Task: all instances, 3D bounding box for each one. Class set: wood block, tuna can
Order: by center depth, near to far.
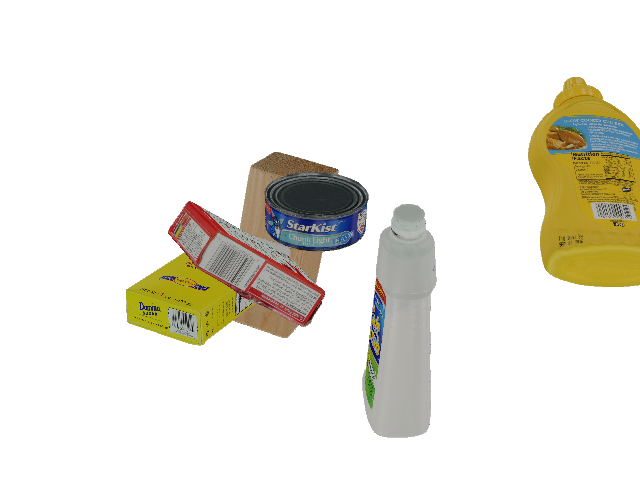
[{"bbox_3d":[-0.004,-0.024,0.883,0.086,0.034,0.086,2,28,-1],"label":"tuna can"},{"bbox_3d":[-0.050,0.004,1.351,0.090,0.206,0.090,17,22,14],"label":"wood block"}]

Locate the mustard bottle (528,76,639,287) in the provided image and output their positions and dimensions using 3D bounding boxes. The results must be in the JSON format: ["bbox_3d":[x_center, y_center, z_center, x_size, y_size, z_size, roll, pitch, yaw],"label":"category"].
[{"bbox_3d":[0.216,-0.056,0.852,0.096,0.191,0.058,2,-35,-4],"label":"mustard bottle"}]

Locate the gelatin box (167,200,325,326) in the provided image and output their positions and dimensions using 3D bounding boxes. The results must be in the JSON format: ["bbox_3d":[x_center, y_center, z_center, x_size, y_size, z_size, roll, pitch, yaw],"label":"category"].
[{"bbox_3d":[-0.048,0.015,0.689,0.089,0.030,0.073,31,4,-27],"label":"gelatin box"}]

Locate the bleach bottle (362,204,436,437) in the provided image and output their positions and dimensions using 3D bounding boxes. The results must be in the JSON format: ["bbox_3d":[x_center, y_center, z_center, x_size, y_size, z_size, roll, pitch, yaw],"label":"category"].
[{"bbox_3d":[0.078,0.071,1.029,0.068,0.251,0.102,-2,37,-3],"label":"bleach bottle"}]

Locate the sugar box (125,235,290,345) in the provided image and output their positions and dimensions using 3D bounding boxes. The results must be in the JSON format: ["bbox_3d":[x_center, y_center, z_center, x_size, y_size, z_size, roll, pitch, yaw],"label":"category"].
[{"bbox_3d":[-0.113,0.044,1.118,0.093,0.048,0.176,15,31,24],"label":"sugar box"}]
